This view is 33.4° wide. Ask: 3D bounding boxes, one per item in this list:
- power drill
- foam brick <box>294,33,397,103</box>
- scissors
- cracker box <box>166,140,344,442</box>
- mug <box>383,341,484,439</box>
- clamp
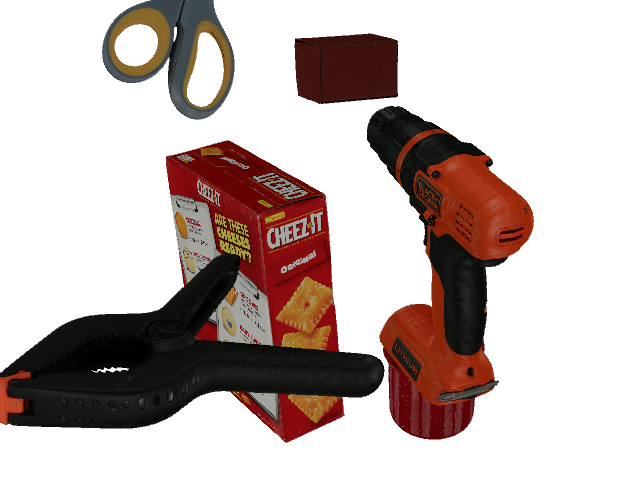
[{"bbox_3d":[0.082,0.010,0.781,0.057,0.188,0.185,-13,34,-19],"label":"power drill"},{"bbox_3d":[0.023,-0.151,0.935,0.078,0.051,0.053,-8,20,-23],"label":"foam brick"},{"bbox_3d":[-0.098,-0.176,0.723,0.096,0.202,0.016,4,-20,-20],"label":"scissors"},{"bbox_3d":[-0.055,0.039,0.916,0.072,0.214,0.164,-20,30,-28],"label":"cracker box"},{"bbox_3d":[0.114,0.128,1.019,0.093,0.081,0.117,27,43,37],"label":"mug"},{"bbox_3d":[-0.091,0.061,0.625,0.209,0.036,0.165,-9,28,-30],"label":"clamp"}]
